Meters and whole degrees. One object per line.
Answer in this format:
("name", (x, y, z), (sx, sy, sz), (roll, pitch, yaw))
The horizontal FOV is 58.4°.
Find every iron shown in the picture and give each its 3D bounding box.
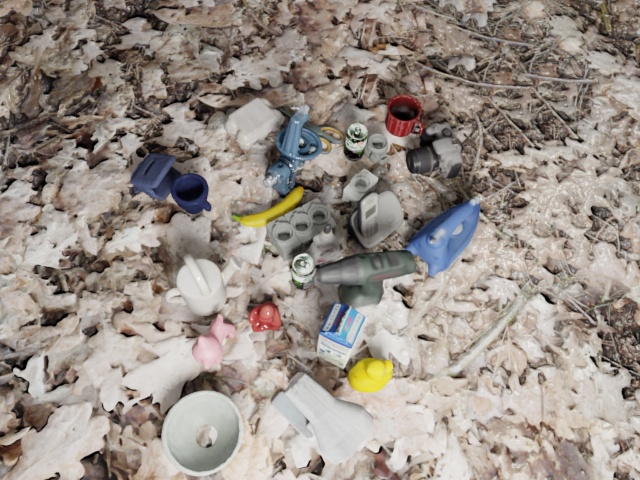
("iron", (0.327, -0.038, 1.400), (0.118, 0.141, 0.259), (41, 69, 15))

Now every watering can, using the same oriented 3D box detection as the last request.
("watering can", (-0.261, 0.087, 1.277), (0.100, 0.194, 0.173), (38, 68, 14))

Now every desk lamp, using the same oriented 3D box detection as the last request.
("desk lamp", (-0.002, 0.351, 1.158), (0.203, 0.213, 0.118), (38, 69, 14))

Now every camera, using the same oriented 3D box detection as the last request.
("camera", (0.296, -0.236, 1.514), (0.137, 0.101, 0.143), (-13, 66, -9))

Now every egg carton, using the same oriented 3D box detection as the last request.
("egg carton", (-0.177, -0.315, 1.540), (0.150, 0.069, 0.107), (-39, 73, -19))

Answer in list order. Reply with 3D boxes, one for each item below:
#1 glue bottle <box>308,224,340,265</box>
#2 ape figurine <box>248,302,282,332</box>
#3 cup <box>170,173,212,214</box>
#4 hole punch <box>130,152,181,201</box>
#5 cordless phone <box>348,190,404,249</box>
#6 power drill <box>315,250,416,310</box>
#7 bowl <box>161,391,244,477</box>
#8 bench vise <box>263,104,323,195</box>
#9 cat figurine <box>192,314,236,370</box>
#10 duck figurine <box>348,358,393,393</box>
("glue bottle", (0.012, 0.005, 1.344), (0.078, 0.173, 0.037), (-22, 68, -13))
("ape figurine", (-0.122, 0.172, 1.302), (0.077, 0.092, 0.076), (30, 67, 11))
("cup", (-0.306, -0.097, 1.416), (0.117, 0.095, 0.092), (40, 69, 14))
("hole punch", (-0.419, -0.167, 1.444), (0.101, 0.091, 0.109), (23, 66, 7))
("cordless phone", (0.141, -0.074, 1.382), (0.148, 0.185, 0.094), (-40, 73, -19))
("power drill", (0.096, 0.090, 1.289), (0.230, 0.208, 0.075), (-14, 66, -10))
("bowl", (-0.240, 0.404, 1.195), (0.167, 0.075, 0.167), (1, 65, -3))
("bench vise", (-0.062, -0.221, 1.419), (0.121, 0.220, 0.207), (15, 65, 4))
("cat figurine", (-0.238, 0.223, 1.257), (0.067, 0.118, 0.128), (19, 65, 6))
("duck figurine", (0.114, 0.292, 1.263), (0.104, 0.086, 0.077), (-15, 67, -10))
